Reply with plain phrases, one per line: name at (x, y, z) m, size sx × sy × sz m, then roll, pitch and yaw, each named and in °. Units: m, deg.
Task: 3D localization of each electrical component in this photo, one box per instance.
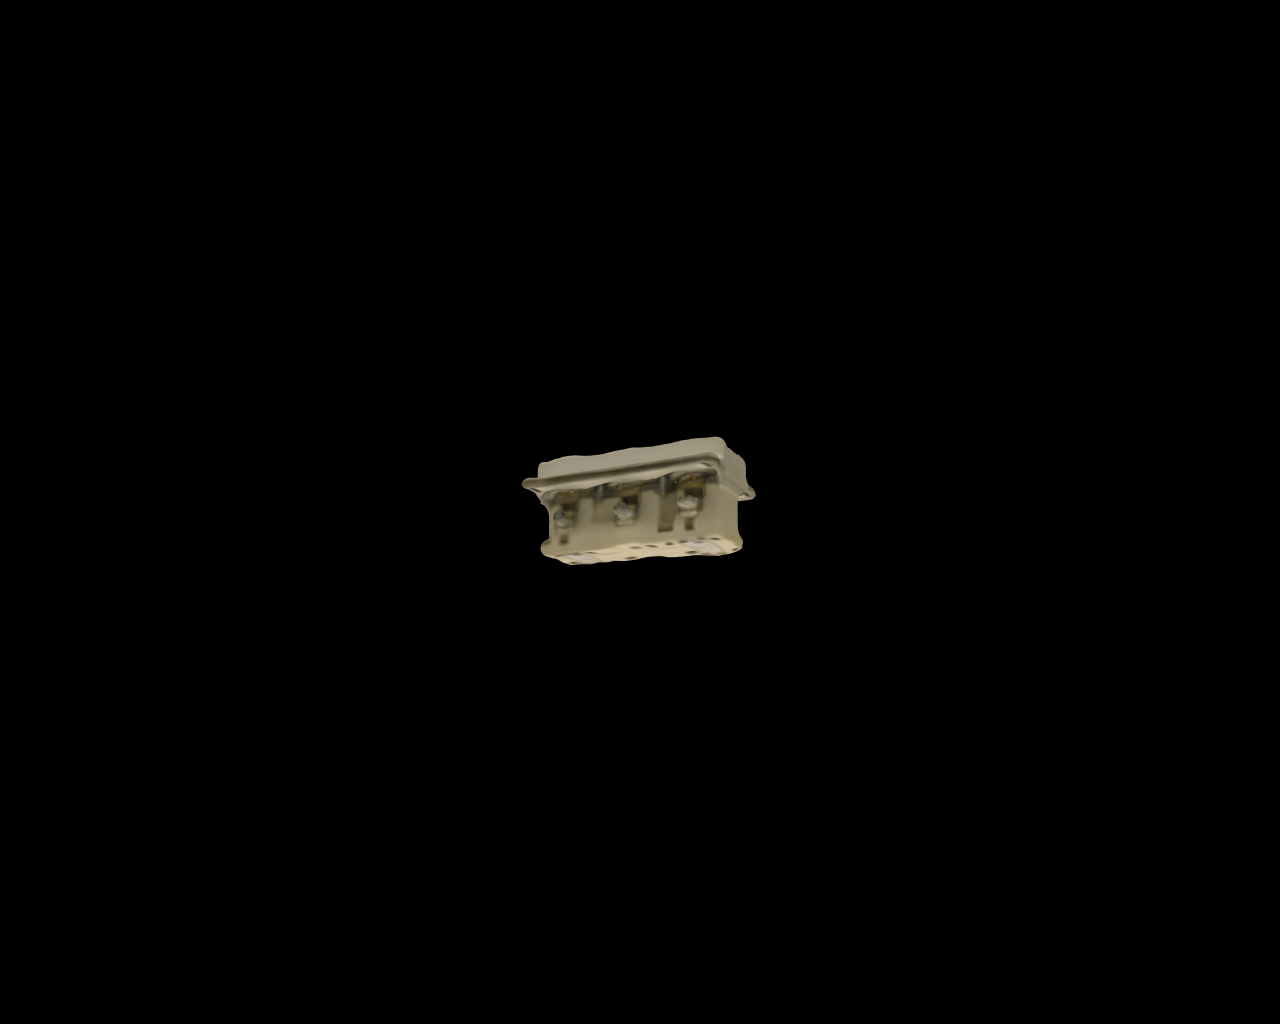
electrical component at (0.001, -0.003, 0.650) m, size 0.121 × 0.063 × 0.078 m, roll -6°, pitch -15°, yaw 22°
